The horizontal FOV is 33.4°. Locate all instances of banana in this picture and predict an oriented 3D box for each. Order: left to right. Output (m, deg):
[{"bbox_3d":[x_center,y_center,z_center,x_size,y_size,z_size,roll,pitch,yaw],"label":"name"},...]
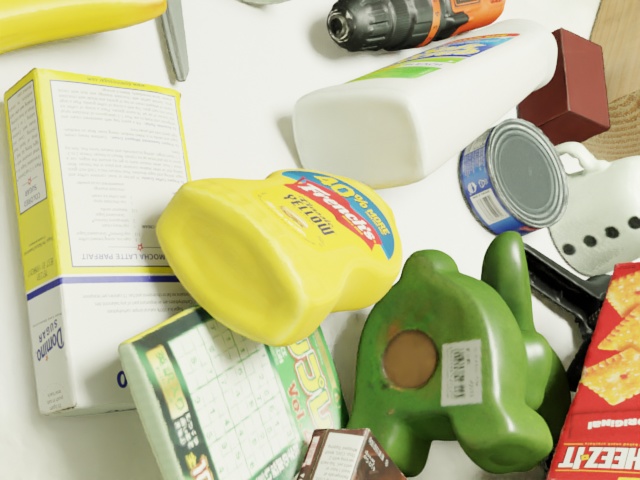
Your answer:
[{"bbox_3d":[-0.170,-0.105,0.550,0.070,0.037,0.197,36,47,20],"label":"banana"}]

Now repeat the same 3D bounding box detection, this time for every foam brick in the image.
[{"bbox_3d":[0.192,-0.119,0.850,0.051,0.053,0.078,16,64,-34],"label":"foam brick"}]

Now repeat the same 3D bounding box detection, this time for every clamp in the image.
[{"bbox_3d":[0.204,0.051,0.800,0.171,0.039,0.120,-1,61,-48],"label":"clamp"}]

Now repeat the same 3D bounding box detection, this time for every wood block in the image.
[{"bbox_3d":[0.291,-0.157,0.919,0.090,0.090,0.206,39,53,-21],"label":"wood block"}]

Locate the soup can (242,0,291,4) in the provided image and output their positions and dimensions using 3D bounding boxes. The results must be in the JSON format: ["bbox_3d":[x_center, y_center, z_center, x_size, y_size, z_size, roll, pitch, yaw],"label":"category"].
[{"bbox_3d":[-0.035,-0.214,0.693,0.068,0.069,0.102,19,63,-33],"label":"soup can"}]

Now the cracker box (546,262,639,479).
[{"bbox_3d":[0.210,0.137,0.665,0.213,0.072,0.164,-54,131,-47],"label":"cracker box"}]

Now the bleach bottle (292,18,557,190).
[{"bbox_3d":[0.092,-0.108,0.748,0.250,0.103,0.068,-35,117,-48],"label":"bleach bottle"}]

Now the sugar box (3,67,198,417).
[{"bbox_3d":[-0.110,0.002,0.566,0.093,0.048,0.176,2,75,-41],"label":"sugar box"}]

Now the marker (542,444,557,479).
[{"bbox_3d":[0.165,0.163,0.743,0.020,0.020,0.121,11,67,-36],"label":"marker"}]

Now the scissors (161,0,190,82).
[{"bbox_3d":[-0.088,-0.200,0.680,0.096,0.016,0.202,-19,86,-41],"label":"scissors"}]

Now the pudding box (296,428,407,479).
[{"bbox_3d":[0.020,0.169,0.587,0.113,0.039,0.090,55,44,-40],"label":"pudding box"}]

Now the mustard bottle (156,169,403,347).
[{"bbox_3d":[-0.004,0.000,0.606,0.096,0.058,0.191,41,23,16],"label":"mustard bottle"}]

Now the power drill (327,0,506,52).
[{"bbox_3d":[0.048,-0.229,0.768,0.184,0.057,0.187,-22,94,-46],"label":"power drill"}]

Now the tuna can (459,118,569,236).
[{"bbox_3d":[0.144,-0.045,0.795,0.086,0.034,0.086,15,65,-34],"label":"tuna can"}]
